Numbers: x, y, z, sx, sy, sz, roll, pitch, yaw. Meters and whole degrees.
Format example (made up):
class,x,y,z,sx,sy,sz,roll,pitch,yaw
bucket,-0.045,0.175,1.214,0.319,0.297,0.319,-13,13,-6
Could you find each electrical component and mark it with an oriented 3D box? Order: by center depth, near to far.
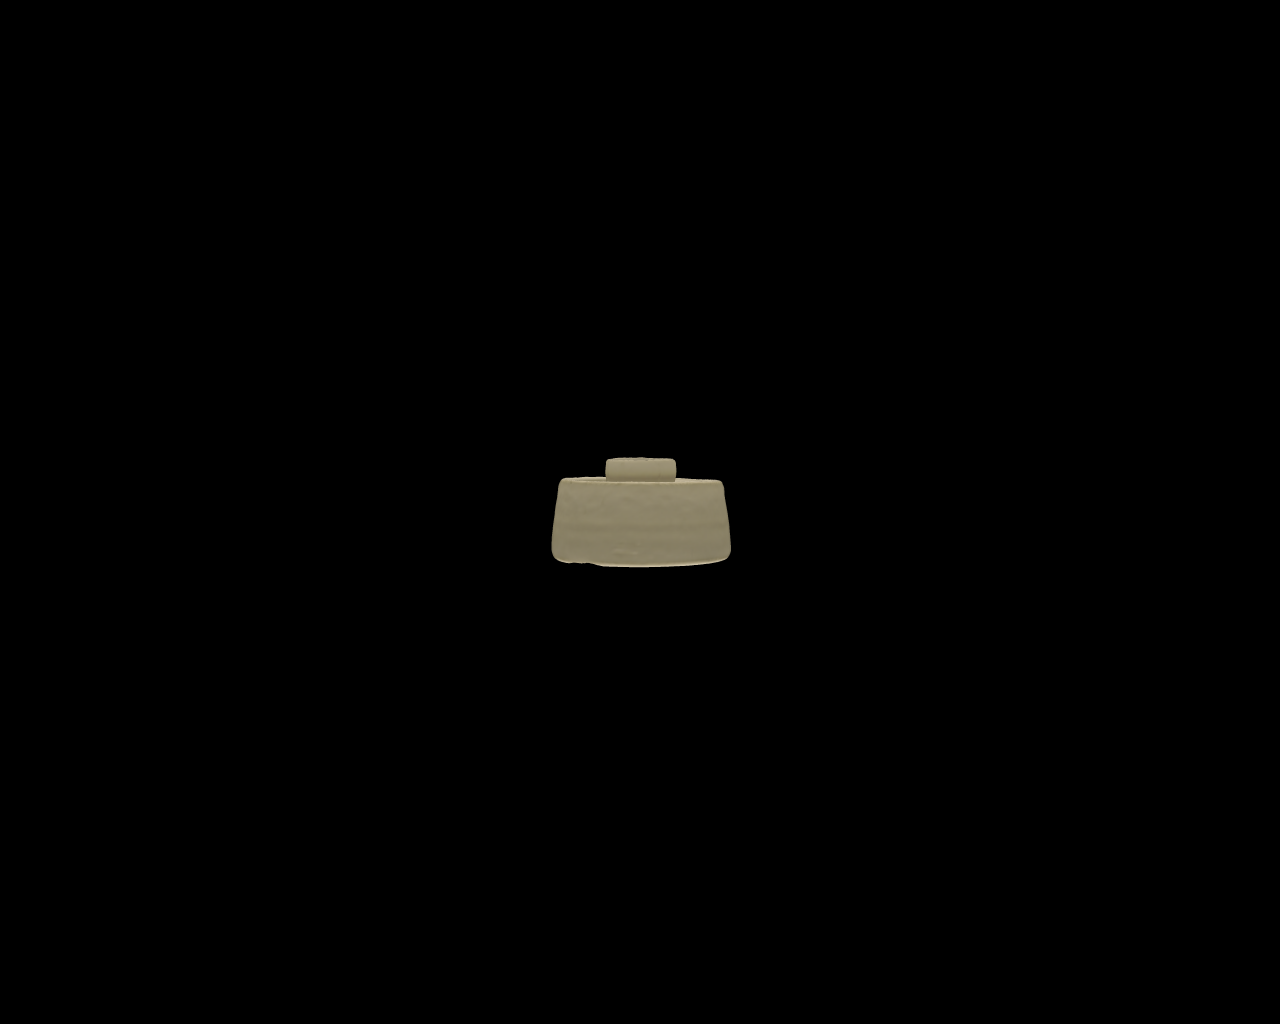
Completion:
class,x,y,z,sx,sy,sz,roll,pitch,yaw
electrical component,0.001,-0.003,0.650,0.108,0.060,0.108,0,4,0
